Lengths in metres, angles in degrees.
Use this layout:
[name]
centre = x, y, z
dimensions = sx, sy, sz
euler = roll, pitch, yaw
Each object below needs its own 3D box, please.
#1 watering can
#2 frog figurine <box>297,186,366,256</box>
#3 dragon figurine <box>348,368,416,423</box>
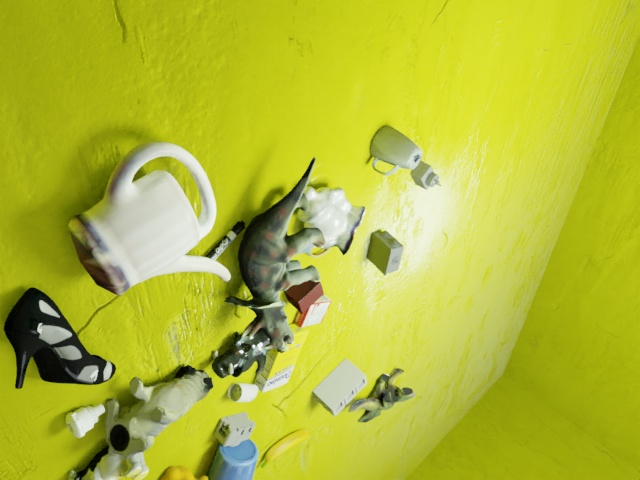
[watering can]
centre = -0.254, 0.006, 0.820
dimensions = 0.227, 0.105, 0.339
euler = -37, 141, -25
[frog figurine]
centre = 0.003, -0.056, 1.121
dimensions = 0.158, 0.125, 0.136
euler = 27, 109, -20
[dragon figurine]
centre = 0.224, 0.629, 1.960
dimensions = 0.412, 0.124, 0.237
euler = -10, 134, -36
